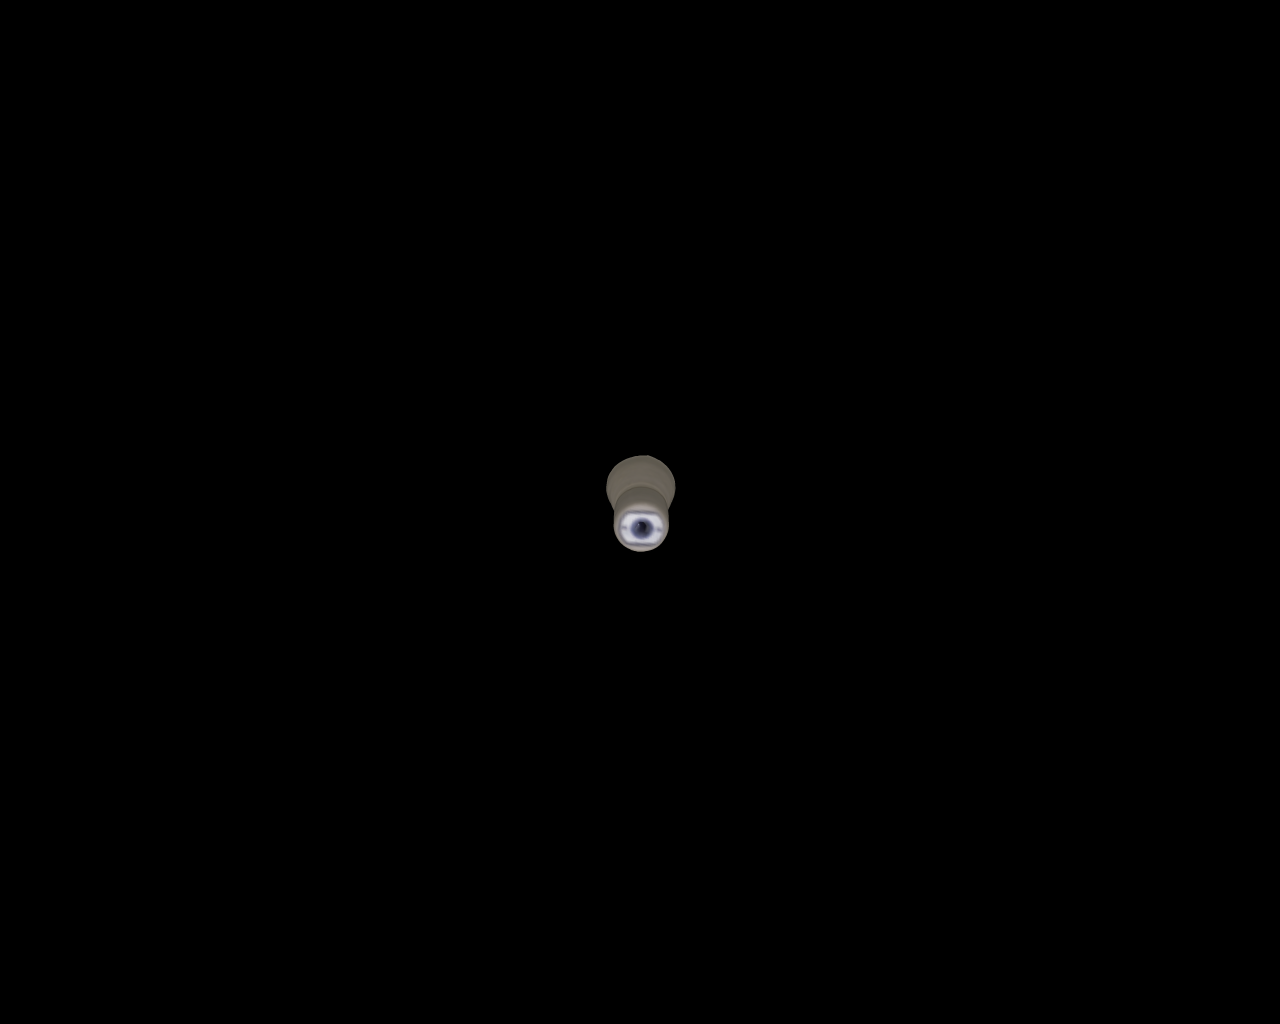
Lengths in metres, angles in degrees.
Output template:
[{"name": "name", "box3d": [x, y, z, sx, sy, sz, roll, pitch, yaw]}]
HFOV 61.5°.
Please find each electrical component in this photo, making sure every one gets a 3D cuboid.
[{"name": "electrical component", "box3d": [0.001, -0.003, 0.650, 0.044, 0.044, 0.065, 0, 25, 0]}]
